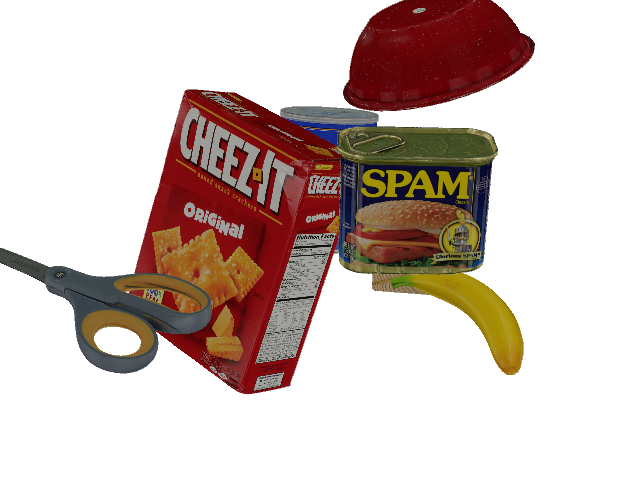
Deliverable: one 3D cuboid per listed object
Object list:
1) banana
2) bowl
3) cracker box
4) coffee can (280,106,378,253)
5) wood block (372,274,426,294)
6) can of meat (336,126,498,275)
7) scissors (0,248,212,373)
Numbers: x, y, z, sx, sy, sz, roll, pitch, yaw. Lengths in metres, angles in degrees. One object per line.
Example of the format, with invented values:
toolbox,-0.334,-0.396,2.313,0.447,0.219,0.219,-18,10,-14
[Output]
banana,0.158,0.075,1.120,0.069,0.037,0.198,-38,40,-14
bowl,0.089,-0.163,0.871,0.162,0.055,0.162,-15,25,7
cracker box,-0.073,-0.001,0.912,0.164,0.214,0.071,31,22,35
coffee can,0.006,-0.066,1.125,0.103,0.140,0.103,3,13,-1
wood block,0.129,-0.007,1.609,0.091,0.090,0.206,4,25,3
can of meat,0.060,-0.026,0.698,0.102,0.084,0.057,1,25,1
scissors,-0.171,0.039,0.696,0.202,0.016,0.096,9,37,12
